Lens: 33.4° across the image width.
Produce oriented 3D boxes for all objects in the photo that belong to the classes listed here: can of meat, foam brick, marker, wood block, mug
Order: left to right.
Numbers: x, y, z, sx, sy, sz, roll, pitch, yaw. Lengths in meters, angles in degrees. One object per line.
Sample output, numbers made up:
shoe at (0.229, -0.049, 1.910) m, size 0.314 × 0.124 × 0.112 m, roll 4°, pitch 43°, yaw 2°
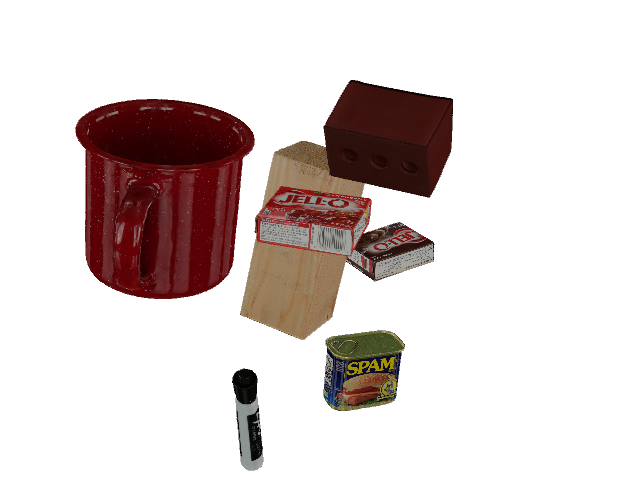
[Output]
mug at (-0.086, -0.016, 0.565) m, size 0.093 × 0.081 × 0.117 m, roll 8°, pitch 28°, yaw 1°
marker at (-0.056, 0.140, 0.831) m, size 0.020 × 0.020 × 0.121 m, roll 0°, pitch -43°, yaw 0°
wood block at (-0.020, -0.002, 1.263) m, size 0.090 × 0.206 × 0.090 m, roll 20°, pitch 22°, yaw 18°
can of meat at (0.055, 0.172, 1.402) m, size 0.102 × 0.084 × 0.057 m, roll -5°, pitch 25°, yaw -21°
foam brick at (0.049, -0.072, 0.752) m, size 0.078 × 0.051 × 0.053 m, roll 13°, pitch -38°, yaw 19°

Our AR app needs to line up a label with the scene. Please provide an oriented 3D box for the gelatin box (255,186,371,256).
gelatin box at (-0.006, -0.019, 0.952) m, size 0.089 × 0.030 × 0.073 m, roll 9°, pitch 25°, yaw 13°

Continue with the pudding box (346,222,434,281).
pudding box at (0.102, 0.016, 1.617) m, size 0.113 × 0.039 × 0.090 m, roll -20°, pitch 30°, yaw -26°
